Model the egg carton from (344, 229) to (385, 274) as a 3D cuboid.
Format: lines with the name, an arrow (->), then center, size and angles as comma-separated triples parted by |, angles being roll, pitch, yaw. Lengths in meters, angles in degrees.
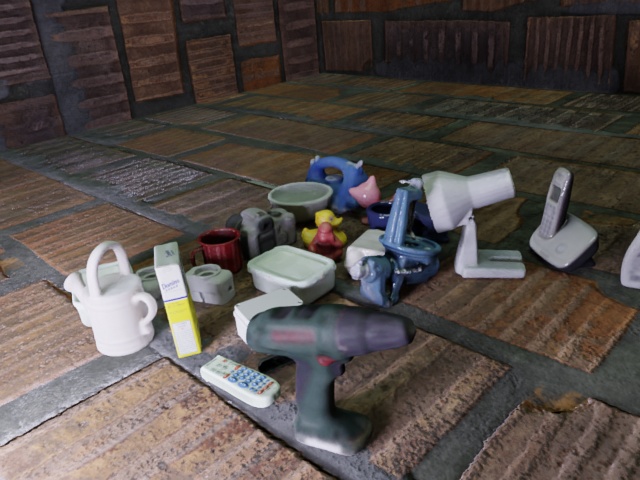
egg carton -> 0.119, 0.031, 1.195 | 0.107, 0.069, 0.151 | 9, 28, 27

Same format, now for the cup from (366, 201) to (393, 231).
cup -> 0.159, -0.027, 1.281 | 0.092, 0.095, 0.117 | -19, 29, -28

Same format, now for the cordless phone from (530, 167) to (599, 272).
cordless phone -> 0.494, -0.042, 1.148 | 0.094, 0.185, 0.147 | -10, 25, -10

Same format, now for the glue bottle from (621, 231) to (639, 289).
glue bottle -> 0.597, 0.007, 1.037 | 0.078, 0.173, 0.037 | 7, 27, 24

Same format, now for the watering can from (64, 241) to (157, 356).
watering can -> -0.364, 0.095, 0.994 | 0.173, 0.194, 0.101 | -4, 25, 1

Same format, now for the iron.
iron -> 0.034, -0.165, 1.546 | 0.119, 0.141, 0.257 | -26, 32, -38

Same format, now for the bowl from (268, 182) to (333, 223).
bowl -> -0.048, -0.090, 1.477 | 0.167, 0.075, 0.167 | -4, 25, 2

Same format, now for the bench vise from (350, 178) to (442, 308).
bench vise -> 0.151, 0.006, 1.064 | 0.121, 0.220, 0.208 | 12, 30, 32

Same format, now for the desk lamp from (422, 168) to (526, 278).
desk lamp -> 0.305, -0.039, 1.140 | 0.203, 0.214, 0.118 | 0, 25, 10

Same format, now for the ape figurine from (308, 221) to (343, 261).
ape figurine -> 0.011, 0.004, 1.243 | 0.077, 0.092, 0.076 | -1, 25, 8

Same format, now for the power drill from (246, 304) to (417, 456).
power drill -> 0.015, 0.172, 0.744 | 0.228, 0.209, 0.076 | 7, 27, 24

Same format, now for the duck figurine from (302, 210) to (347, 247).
duck figurine -> 0.008, -0.028, 1.320 | 0.104, 0.086, 0.077 | -2, 25, 7

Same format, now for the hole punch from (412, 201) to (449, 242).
hole punch -> 0.246, -0.050, 1.320 | 0.101, 0.091, 0.108 | -6, 25, -3

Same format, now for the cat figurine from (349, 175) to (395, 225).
cat figurine -> 0.138, -0.098, 1.411 | 0.127, 0.118, 0.067 | 11, 29, 30

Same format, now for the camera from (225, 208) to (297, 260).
camera -> -0.148, -0.033, 1.341 | 0.143, 0.101, 0.136 | -26, 32, -38
